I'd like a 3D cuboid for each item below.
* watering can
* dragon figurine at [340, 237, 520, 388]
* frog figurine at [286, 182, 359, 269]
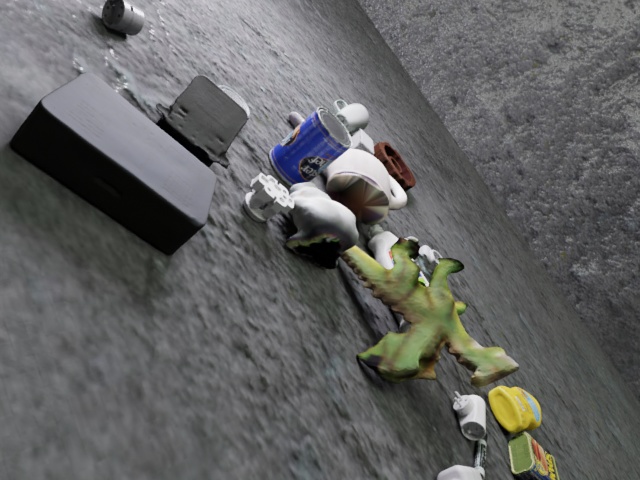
[{"bbox_3d":[0.058,-0.161,1.186,0.346,0.102,0.229,31,31,-11],"label":"watering can"},{"bbox_3d":[0.142,0.129,0.900,0.411,0.119,0.248,20,46,10],"label":"dragon figurine"},{"bbox_3d":[0.003,-0.047,0.931,0.137,0.120,0.163,15,52,-22],"label":"frog figurine"}]
